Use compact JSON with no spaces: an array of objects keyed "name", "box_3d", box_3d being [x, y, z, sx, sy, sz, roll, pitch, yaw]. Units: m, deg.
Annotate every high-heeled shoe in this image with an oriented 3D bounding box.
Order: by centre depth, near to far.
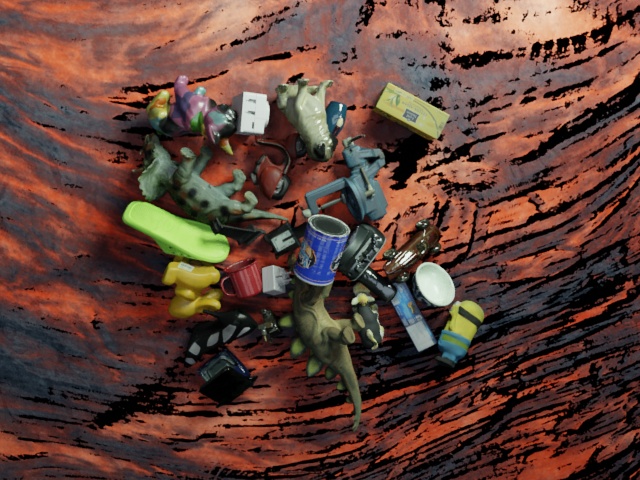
[{"name":"high-heeled shoe","box_3d":[-0.264,0.265,1.402,0.145,0.086,0.248,20,125,-12]}]

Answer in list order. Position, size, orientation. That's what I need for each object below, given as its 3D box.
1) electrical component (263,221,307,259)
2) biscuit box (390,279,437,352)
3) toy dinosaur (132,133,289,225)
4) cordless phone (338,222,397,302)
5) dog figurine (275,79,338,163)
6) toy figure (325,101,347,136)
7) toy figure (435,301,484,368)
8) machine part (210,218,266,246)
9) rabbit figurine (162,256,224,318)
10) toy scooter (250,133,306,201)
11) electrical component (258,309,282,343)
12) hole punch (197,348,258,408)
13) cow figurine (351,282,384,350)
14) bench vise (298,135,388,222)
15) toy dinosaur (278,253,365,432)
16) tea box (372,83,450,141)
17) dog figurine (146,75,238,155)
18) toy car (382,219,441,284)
[{"name":"electrical component","box_3d":[-0.080,-0.010,1.387,0.119,0.048,0.074,-32,98,4]},{"name":"biscuit box","box_3d":[0.233,0.190,1.409,0.059,0.063,0.202,-28,97,5]},{"name":"toy dinosaur","box_3d":[-0.290,-0.110,1.343,0.404,0.131,0.192,40,117,-14]},{"name":"cordless phone","box_3d":[0.137,0.058,1.358,0.184,0.088,0.146,39,97,9]},{"name":"dog figurine","box_3d":[-0.039,-0.280,1.301,0.121,0.172,0.190,-8,99,-27]},{"name":"toy figure","box_3d":[0.024,-0.267,1.341,0.058,0.064,0.154,18,97,-12]},{"name":"toy figure","box_3d":[0.360,0.243,1.389,0.089,0.082,0.180,21,75,7]},{"name":"machine part","box_3d":[-0.210,-0.020,1.346,0.084,0.138,0.039,-26,60,36]},{"name":"rabbit figurine","box_3d":[-0.331,0.130,1.391,0.162,0.122,0.173,19,112,-12]},{"name":"toy scooter","box_3d":[-0.120,-0.197,1.347,0.135,0.075,0.183,26,94,-4]},{"name":"electrical component","box_3d":[-0.133,0.225,1.402,0.045,0.102,0.078,-27,73,0]},{"name":"hole punch","box_3d":[-0.255,0.365,1.434,0.142,0.092,0.115,-40,126,3]},{"name":"cow figurine","box_3d":[0.118,0.196,1.393,0.068,0.098,0.167,-14,98,9]},{"name":"bench vise","box_3d":[0.058,-0.130,1.329,0.241,0.129,0.223,-24,108,-9]},{"name":"toy dinosaur","box_3d":[0.015,0.246,1.360,0.198,0.105,0.471,-38,72,33]},{"name":"tea box","box_3d":[0.220,-0.311,1.318,0.170,0.098,0.068,26,97,-2]},{"name":"dog figurine","box_3d":[-0.294,-0.273,1.271,0.191,0.108,0.219,-39,65,8]},{"name":"toy car","box_3d":[0.235,0.028,1.347,0.202,0.053,0.089,-38,113,-30]}]
